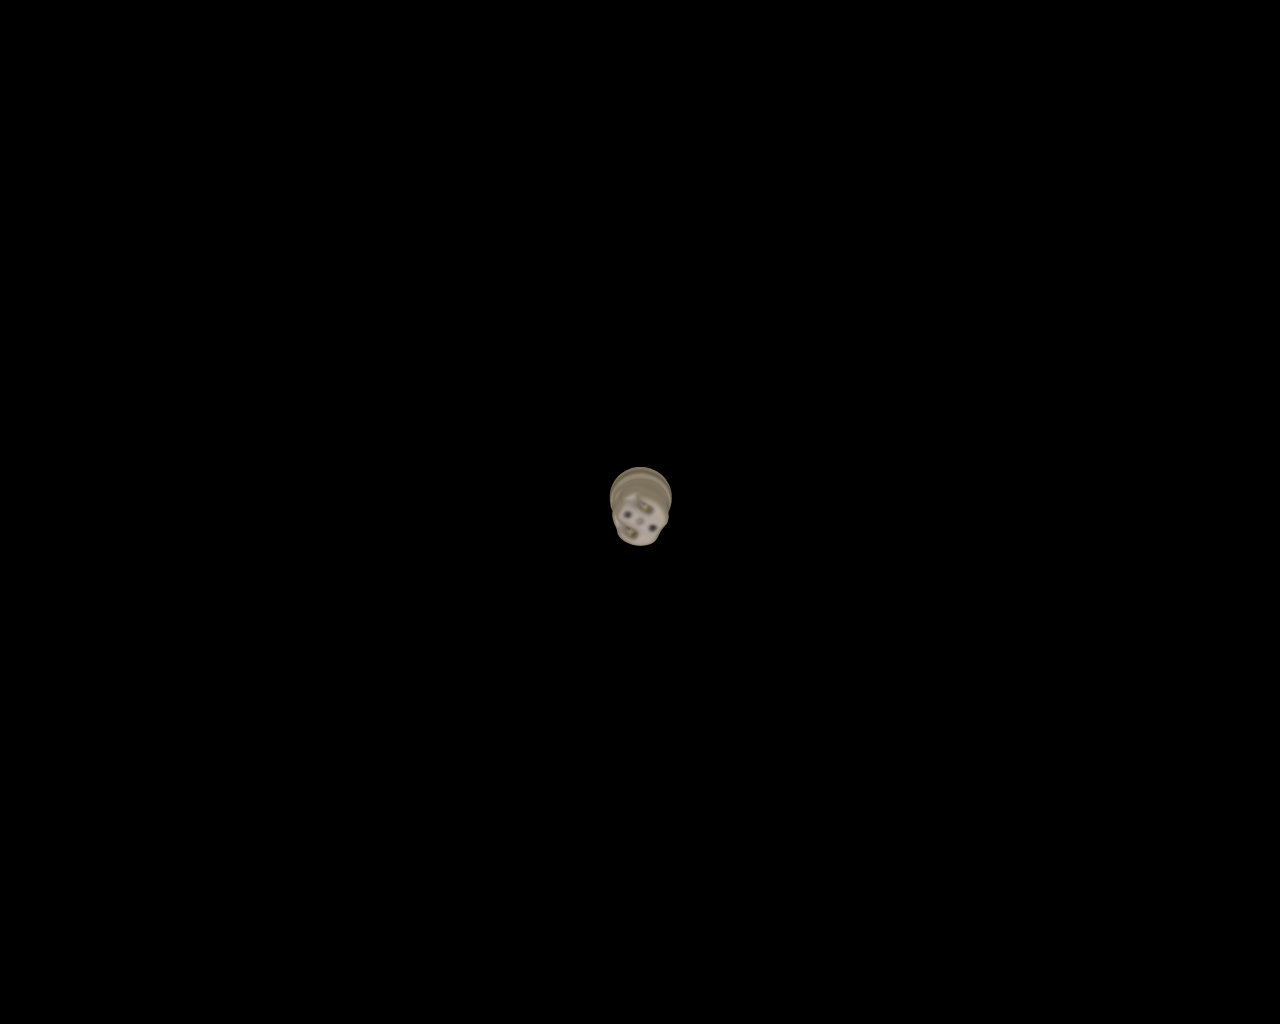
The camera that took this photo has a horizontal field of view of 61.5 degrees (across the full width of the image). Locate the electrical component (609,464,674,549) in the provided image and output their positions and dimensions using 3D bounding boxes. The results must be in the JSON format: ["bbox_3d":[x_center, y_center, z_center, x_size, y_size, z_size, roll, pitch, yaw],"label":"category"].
[{"bbox_3d":[0.001,-0.003,0.650,0.040,0.040,0.046,0,23,0],"label":"electrical component"}]
